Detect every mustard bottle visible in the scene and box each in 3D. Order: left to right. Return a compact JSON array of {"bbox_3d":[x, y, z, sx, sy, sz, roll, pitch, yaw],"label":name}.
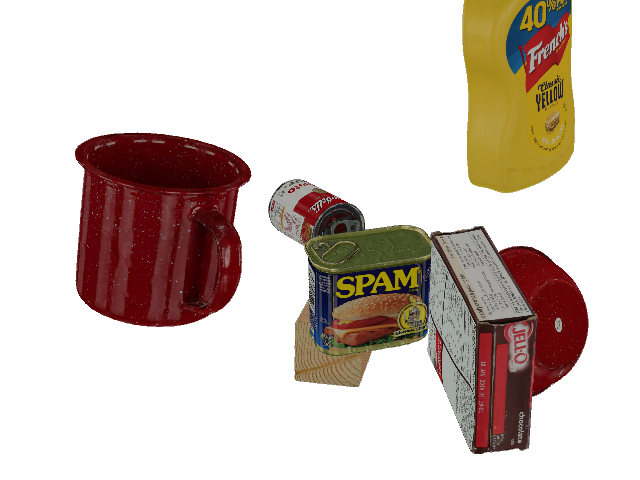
[{"bbox_3d":[0.137,-0.136,0.733,0.096,0.191,0.058,-30,35,-36],"label":"mustard bottle"}]

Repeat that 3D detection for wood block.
[{"bbox_3d":[0.029,0.117,1.493,0.091,0.090,0.206,5,19,10],"label":"wood block"}]

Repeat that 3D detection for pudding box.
[{"bbox_3d":[0.093,0.056,0.629,0.039,0.090,0.113,-5,28,-8],"label":"pudding box"}]

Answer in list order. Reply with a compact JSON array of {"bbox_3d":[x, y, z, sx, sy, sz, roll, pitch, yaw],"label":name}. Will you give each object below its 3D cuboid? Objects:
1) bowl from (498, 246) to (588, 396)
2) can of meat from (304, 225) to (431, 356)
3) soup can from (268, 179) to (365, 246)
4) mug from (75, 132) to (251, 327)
[{"bbox_3d":[0.225,0.086,1.101,0.161,0.162,0.055,0,-1,-34],"label":"bowl"},{"bbox_3d":[0.040,0.041,0.865,0.102,0.084,0.057,-8,29,-13],"label":"can of meat"},{"bbox_3d":[-0.005,-0.024,1.200,0.068,0.068,0.102,0,18,-34],"label":"soup can"},{"bbox_3d":[-0.081,-0.001,0.572,0.093,0.081,0.117,-11,30,-43],"label":"mug"}]
